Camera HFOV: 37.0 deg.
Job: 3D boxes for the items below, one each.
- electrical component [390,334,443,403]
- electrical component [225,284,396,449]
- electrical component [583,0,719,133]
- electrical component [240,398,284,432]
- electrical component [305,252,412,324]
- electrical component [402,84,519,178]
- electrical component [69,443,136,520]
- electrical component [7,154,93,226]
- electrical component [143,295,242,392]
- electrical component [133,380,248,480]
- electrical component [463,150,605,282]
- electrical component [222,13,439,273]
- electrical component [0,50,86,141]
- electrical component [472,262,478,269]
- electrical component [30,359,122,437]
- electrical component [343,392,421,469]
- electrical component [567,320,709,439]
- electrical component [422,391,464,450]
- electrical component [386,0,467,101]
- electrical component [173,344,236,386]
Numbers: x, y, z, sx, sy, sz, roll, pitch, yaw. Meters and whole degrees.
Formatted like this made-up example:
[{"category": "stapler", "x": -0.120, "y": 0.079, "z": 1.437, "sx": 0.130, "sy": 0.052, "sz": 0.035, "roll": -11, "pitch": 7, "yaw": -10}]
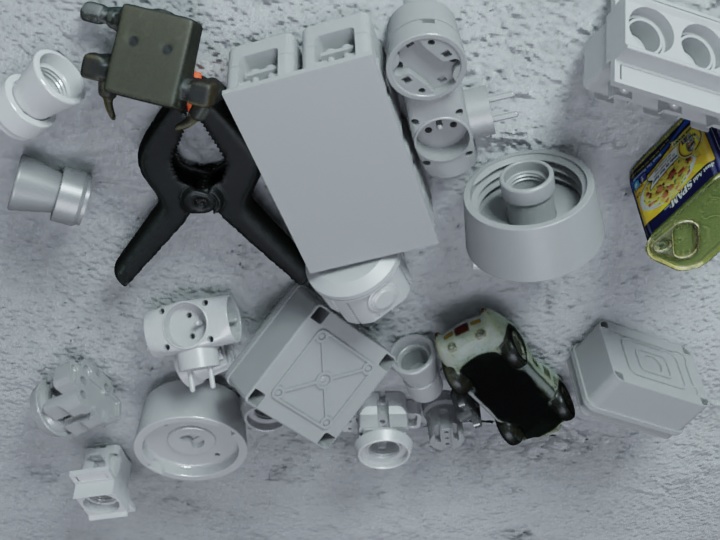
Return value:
[{"category": "electrical component", "x": 0.056, "y": 0.096, "z": 1.016, "sx": 0.044, "sy": 0.044, "sz": 0.065, "roll": -12, "pitch": 141, "yaw": 10}, {"category": "electrical component", "x": -0.043, "y": 0.086, "z": 0.954, "sx": 0.109, "sy": 0.056, "sz": 0.108, "roll": 37, "pitch": 91, "yaw": -34}, {"category": "electrical component", "x": 0.223, "y": -0.142, "z": 0.753, "sx": 0.121, "sy": 0.078, "sz": 0.063, "roll": 13, "pitch": 156, "yaw": -16}, {"category": "electrical component", "x": -0.088, "y": 0.119, "z": 1.021, "sx": 0.048, "sy": 0.055, "sz": 0.066, "roll": 29, "pitch": 128, "yaw": -29}, {"category": "electrical component", "x": 0.000, "y": 0.000, "z": 0.883, "sx": 0.080, "sy": 0.080, "sz": 0.051, "roll": -15, "pitch": 140, "yaw": 13}, {"category": "electrical component", "x": 0.077, "y": -0.113, "z": 0.791, "sx": 0.079, "sy": 0.044, "sz": 0.077, "roll": -12, "pitch": 136, "yaw": 9}, {"category": "electrical component", "x": -0.263, "y": 0.218, "z": 1.111, "sx": 0.042, "sy": 0.063, "sz": 0.081, "roll": -7, "pitch": 136, "yaw": 7}, {"category": "electrical component", "x": -0.239, "y": -0.061, "z": 0.830, "sx": 0.055, "sy": 0.045, "sz": 0.045, "roll": 15, "pitch": 134, "yaw": -19}, {"category": "electrical component", "x": -0.145, "y": 0.067, "z": 0.950, "sx": 0.077, "sy": 0.079, "sz": 0.044, "roll": -11, "pitch": 172, "yaw": 9}, {"category": "electrical component", "x": -0.163, "y": 0.150, "z": 1.046, "sx": 0.108, "sy": 0.060, "sz": 0.108, "roll": -1, "pitch": 137, "yaw": -1}, {"category": "electrical component", "x": 0.130, "y": -0.049, "z": 0.820, "sx": 0.108, "sy": 0.108, "sz": 0.060, "roll": -10, "pitch": 130, "yaw": 7}, {"category": "electrical component", "x": -0.017, "y": -0.091, "z": 0.798, "sx": 0.105, "sy": 0.060, "sz": 0.186, "roll": -13, "pitch": 136, "yaw": 11}, {"category": "electrical component", "x": -0.230, "y": -0.123, "z": 0.764, "sx": 0.055, "sy": 0.045, "sz": 0.045, "roll": -31, "pitch": 130, "yaw": 27}, {"category": "electrical component", "x": 0.126, "y": -0.007, "z": 0.913, "sx": 0.061, "sy": 0.035, "sz": 0.035, "roll": -2, "pitch": 137, "yaw": 3}, {"category": "electrical component", "x": -0.273, "y": 0.124, "z": 1.016, "sx": 0.057, "sy": 0.058, "sz": 0.078, "roll": -23, "pitch": 133, "yaw": 17}, {"category": "electrical component", "x": 0.022, "y": 0.160, "z": 1.069, "sx": 0.078, "sy": 0.057, "sz": 0.058, "roll": -1, "pitch": 137, "yaw": -2}, {"category": "electrical component", "x": 0.258, "y": 0.104, "z": 1.007, "sx": 0.113, "sy": 0.078, "sz": 0.057, "roll": 18, "pitch": 130, "yaw": -21}, {"category": "electrical component", "x": 0.084, "y": 0.150, "z": 1.070, "sx": 0.040, "sy": 0.046, "sz": 0.040, "roll": -3, "pitch": 136, "yaw": -3}, {"category": "electrical component", "x": 0.044, "y": -0.153, "z": 0.744, "sx": 0.055, "sy": 0.047, "sz": 0.055, "roll": -1, "pitch": 137, "yaw": -1}, {"category": "electrical component", "x": -0.143, "y": 0.082, "z": 0.991, "sx": 0.046, "sy": 0.040, "sz": 0.040, "roll": -22, "pitch": 134, "yaw": 12}]
